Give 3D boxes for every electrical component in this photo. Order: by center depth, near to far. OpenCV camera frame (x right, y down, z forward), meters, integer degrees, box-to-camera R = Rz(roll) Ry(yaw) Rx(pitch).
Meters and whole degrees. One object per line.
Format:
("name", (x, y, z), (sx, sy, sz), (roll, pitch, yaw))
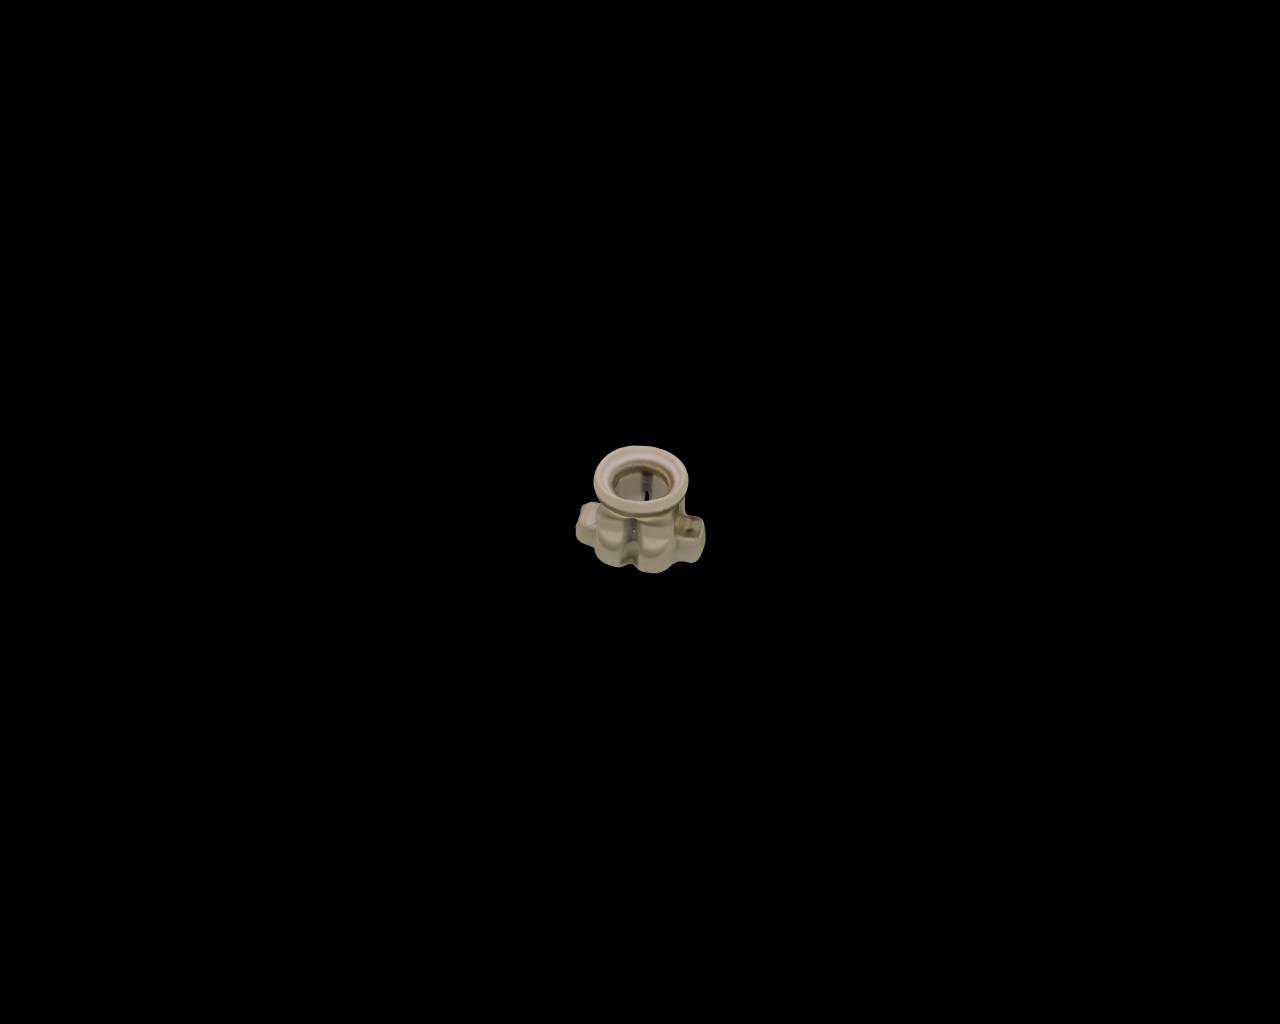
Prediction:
("electrical component", (0.001, -0.003, 0.650), (0.078, 0.056, 0.058), (10, 43, 11))
